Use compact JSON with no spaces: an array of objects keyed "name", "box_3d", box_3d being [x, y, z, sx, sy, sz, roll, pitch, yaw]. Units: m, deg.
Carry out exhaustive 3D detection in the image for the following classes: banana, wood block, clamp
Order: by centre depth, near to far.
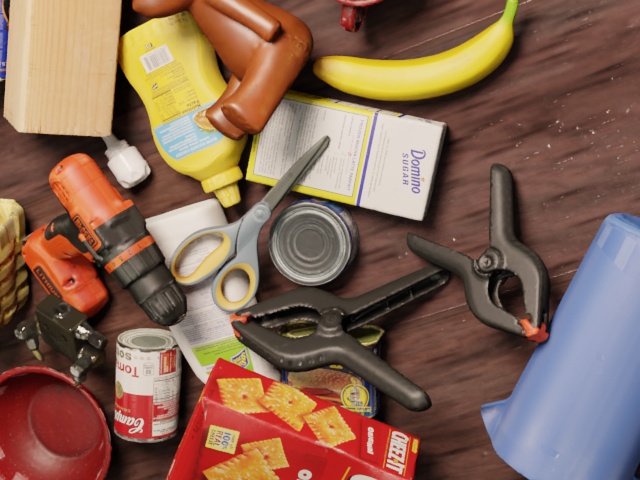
[{"name":"clamp","box_3d":[0.149,0.025,0.975,0.120,0.039,0.171,-36,54,29]},{"name":"banana","box_3d":[0.094,-0.163,0.979,0.198,0.037,0.069,-16,107,16]},{"name":"clamp","box_3d":[0.021,0.078,1.007,0.210,0.164,0.036,6,137,19]},{"name":"wood block","box_3d":[-0.244,-0.209,1.019,0.090,0.090,0.206,1,106,-26]}]

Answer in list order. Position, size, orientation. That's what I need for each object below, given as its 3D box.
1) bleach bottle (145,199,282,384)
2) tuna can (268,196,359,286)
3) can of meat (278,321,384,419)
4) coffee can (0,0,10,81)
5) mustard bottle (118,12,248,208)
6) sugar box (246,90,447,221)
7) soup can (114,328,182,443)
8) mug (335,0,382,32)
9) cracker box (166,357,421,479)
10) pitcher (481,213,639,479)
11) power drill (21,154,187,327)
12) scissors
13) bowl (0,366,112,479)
[{"name":"bleach bottle","box_3d":[-0.107,0.091,1.079,0.103,0.068,0.251,-16,99,17]},{"name":"tuna can","box_3d":[-0.007,0.001,1.046,0.086,0.033,0.086,3,102,14]},{"name":"can of meat","box_3d":[0.011,0.129,1.058,0.102,0.057,0.084,3,105,14]},{"name":"coffee can","box_3d":[-0.350,-0.234,1.053,0.103,0.102,0.140,10,104,13]},{"name":"mustard bottle","box_3d":[-0.122,-0.122,1.038,0.096,0.058,0.191,-21,96,24]},{"name":"sugar box","box_3d":[0.025,-0.084,1.015,0.176,0.048,0.093,14,104,8]},{"name":"soup can","box_3d":[-0.178,0.150,1.106,0.068,0.068,0.102,7,104,13]},{"name":"mug","box_3d":[0.041,-0.244,0.956,0.093,0.081,0.117,13,105,12]},{"name":"cracker box","box_3d":[-0.033,0.228,1.042,0.213,0.072,0.164,23,125,-2]},{"name":"pitcher","box_3d":[0.267,0.109,0.949,0.149,0.145,0.243,15,105,-27]},{"name":"power drill","box_3d":[-0.215,0.022,1.046,0.184,0.057,0.188,56,145,-1]},{"name":"scissors","box_3d":[-0.051,-0.006,1.013,0.202,0.016,0.096,-32,101,9]},{"name":"bowl","box_3d":[-0.289,0.206,1.155,0.162,0.055,0.162,3,102,14]}]
